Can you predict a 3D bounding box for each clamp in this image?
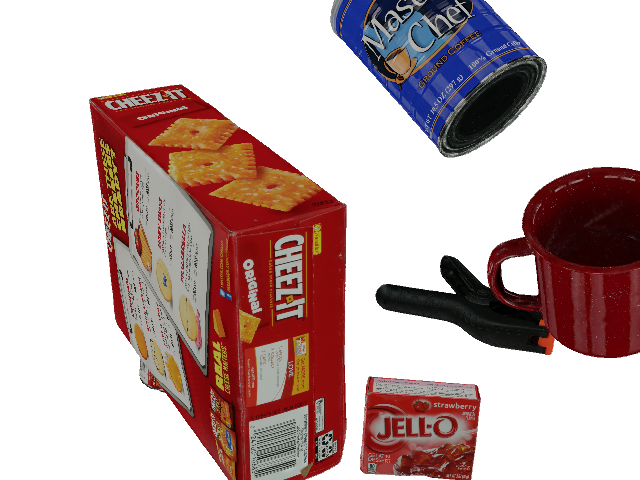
[{"bbox_3d":[0.152,0.060,1.021,0.172,0.039,0.120,21,35,27],"label":"clamp"}]

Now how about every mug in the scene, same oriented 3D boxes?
[{"bbox_3d":[0.159,0.018,0.642,0.117,0.081,0.093,-9,41,8],"label":"mug"}]

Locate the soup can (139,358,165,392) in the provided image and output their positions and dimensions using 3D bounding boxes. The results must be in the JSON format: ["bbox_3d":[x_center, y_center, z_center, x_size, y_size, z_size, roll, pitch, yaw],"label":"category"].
[{"bbox_3d":[-0.145,0.093,1.064,0.068,0.102,0.068,6,20,-2],"label":"soup can"}]

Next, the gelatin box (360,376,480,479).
[{"bbox_3d":[0.078,0.148,0.840,0.089,0.073,0.030,4,20,2],"label":"gelatin box"}]

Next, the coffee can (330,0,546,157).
[{"bbox_3d":[0.089,-0.149,0.820,0.102,0.140,0.103,-32,-22,-15],"label":"coffee can"}]

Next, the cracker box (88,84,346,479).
[{"bbox_3d":[-0.063,0.018,0.622,0.072,0.164,0.214,-14,30,-25],"label":"cracker box"}]
